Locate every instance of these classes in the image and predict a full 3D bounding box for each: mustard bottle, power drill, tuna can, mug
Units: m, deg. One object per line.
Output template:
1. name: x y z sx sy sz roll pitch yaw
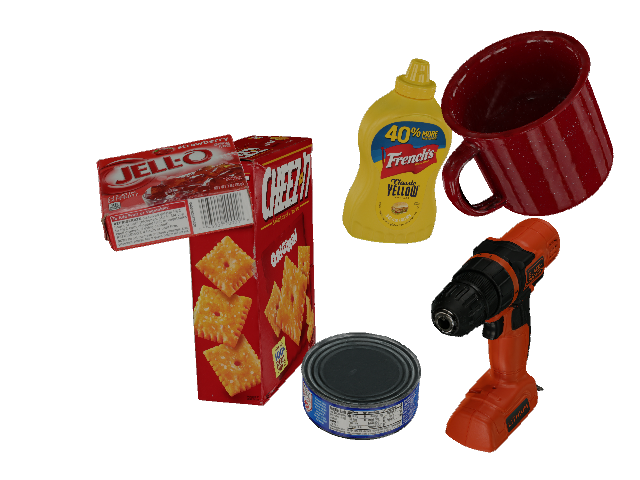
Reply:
1. mustard bottle: 0.084 -0.092 1.097 0.096 0.192 0.058 3 26 -14
2. power drill: 0.151 0.090 0.941 0.057 0.188 0.184 21 34 32
3. tuna can: 0.029 0.104 0.770 0.086 0.034 0.086 0 31 0
4. mug: 0.125 -0.061 0.664 0.093 0.117 0.081 34 -16 49

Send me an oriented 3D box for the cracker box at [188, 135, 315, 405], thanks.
1. cracker box: -0.056 0.020 0.965 0.072 0.214 0.164 3 13 16

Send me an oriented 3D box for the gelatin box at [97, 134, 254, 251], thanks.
1. gelatin box: -0.091 -0.031 0.657 0.089 0.030 0.073 -11 33 -7
